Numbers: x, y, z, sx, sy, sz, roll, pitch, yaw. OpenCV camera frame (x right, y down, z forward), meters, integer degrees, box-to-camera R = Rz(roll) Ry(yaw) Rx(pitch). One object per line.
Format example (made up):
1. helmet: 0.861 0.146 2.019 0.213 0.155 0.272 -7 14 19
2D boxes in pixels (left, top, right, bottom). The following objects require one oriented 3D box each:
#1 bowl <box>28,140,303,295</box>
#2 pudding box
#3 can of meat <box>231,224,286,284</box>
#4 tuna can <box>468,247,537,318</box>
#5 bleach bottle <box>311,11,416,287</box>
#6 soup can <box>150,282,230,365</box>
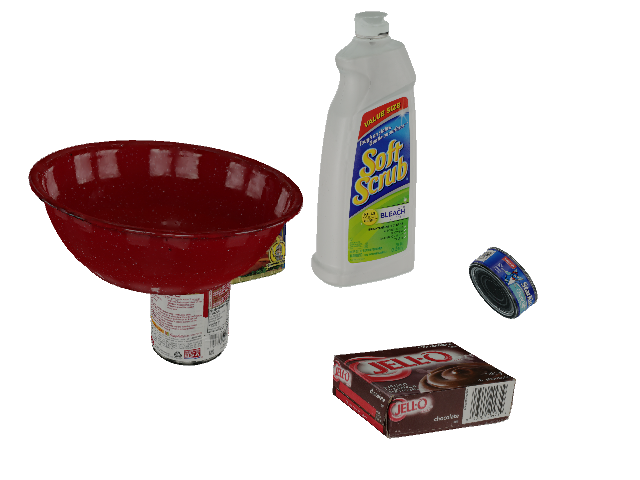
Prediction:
1. bowl: -0.094 -0.010 0.642 0.162 0.055 0.162 7 21 -3
2. pudding box: 0.078 0.112 0.820 0.113 0.039 0.090 -1 15 -27
3. can of meat: -0.086 -0.002 1.210 0.101 0.084 0.058 -12 22 -37
4. tuna can: 0.219 0.052 1.286 0.033 0.086 0.086 -37 11 -15
5. bleach bottle: 0.041 -0.086 1.004 0.102 0.251 0.068 -11 24 -22
6. soup can: -0.109 0.046 0.896 0.068 0.102 0.068 3 34 -3
